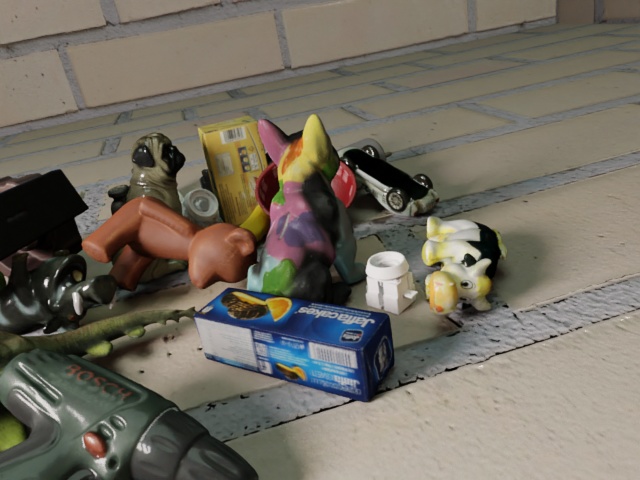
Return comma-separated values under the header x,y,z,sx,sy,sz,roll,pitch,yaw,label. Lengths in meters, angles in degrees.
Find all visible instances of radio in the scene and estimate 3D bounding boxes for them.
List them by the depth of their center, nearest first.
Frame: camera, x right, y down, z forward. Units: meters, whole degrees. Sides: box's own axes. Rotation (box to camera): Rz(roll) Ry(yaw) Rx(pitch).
x,y,z,sx,sy,sz,roll,pitch,yaw,label
-0.415,-0.005,0.670,0.131,0.073,0.230,-24,15,23,radio

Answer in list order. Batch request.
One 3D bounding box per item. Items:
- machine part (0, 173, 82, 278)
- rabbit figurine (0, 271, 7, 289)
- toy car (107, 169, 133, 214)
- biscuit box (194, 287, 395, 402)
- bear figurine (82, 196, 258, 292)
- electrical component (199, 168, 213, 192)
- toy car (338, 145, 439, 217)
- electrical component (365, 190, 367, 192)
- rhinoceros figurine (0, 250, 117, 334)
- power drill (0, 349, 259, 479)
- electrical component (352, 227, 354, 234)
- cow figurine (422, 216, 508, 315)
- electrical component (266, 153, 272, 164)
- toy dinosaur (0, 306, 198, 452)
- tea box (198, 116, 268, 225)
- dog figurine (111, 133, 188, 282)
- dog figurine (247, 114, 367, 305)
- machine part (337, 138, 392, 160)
x,y,z,sx,sy,sz,roll,pitch,yaw,label
-0.457,-0.018,0.836,0.180,0.179,0.056,-2,22,17,machine part
-0.528,0.049,0.709,0.121,0.170,0.159,-10,23,1,rabbit figurine
-0.347,-0.080,1.026,0.053,0.089,0.202,-8,22,4,toy car
-0.029,0.097,0.535,0.203,0.059,0.063,6,28,31,biscuit box
-0.177,0.022,0.694,0.196,0.120,0.132,25,63,17,bear figurine
-0.176,-0.129,1.103,0.134,0.058,0.115,-1,24,21,electrical component
0.103,-0.097,0.882,0.073,0.056,0.202,-30,51,-32,toy car
0.130,-0.098,0.954,0.094,0.021,0.063,2,26,26,electrical component
-0.343,0.070,0.669,0.190,0.112,0.073,-17,-7,18,rhinoceros figurine
-0.188,0.178,0.376,0.232,0.085,0.207,26,46,25,power drill
-0.003,-0.002,0.765,0.102,0.045,0.078,-8,25,5,electrical component
0.164,0.031,0.603,0.098,0.068,0.167,1,27,10,cow figurine
-0.073,-0.139,1.000,0.119,0.075,0.048,-43,7,31,electrical component
-0.349,0.142,0.527,0.471,0.104,0.199,-26,36,-33,toy dinosaur
-0.140,-0.117,0.923,0.098,0.169,0.068,-15,26,-15,tea box
-0.265,-0.049,0.797,0.121,0.190,0.172,-3,26,16,dog figurine
-0.027,-0.032,0.632,0.109,0.219,0.191,1,25,32,dog figurine
0.039,-0.129,0.991,0.243,0.079,0.079,-28,29,-32,machine part
